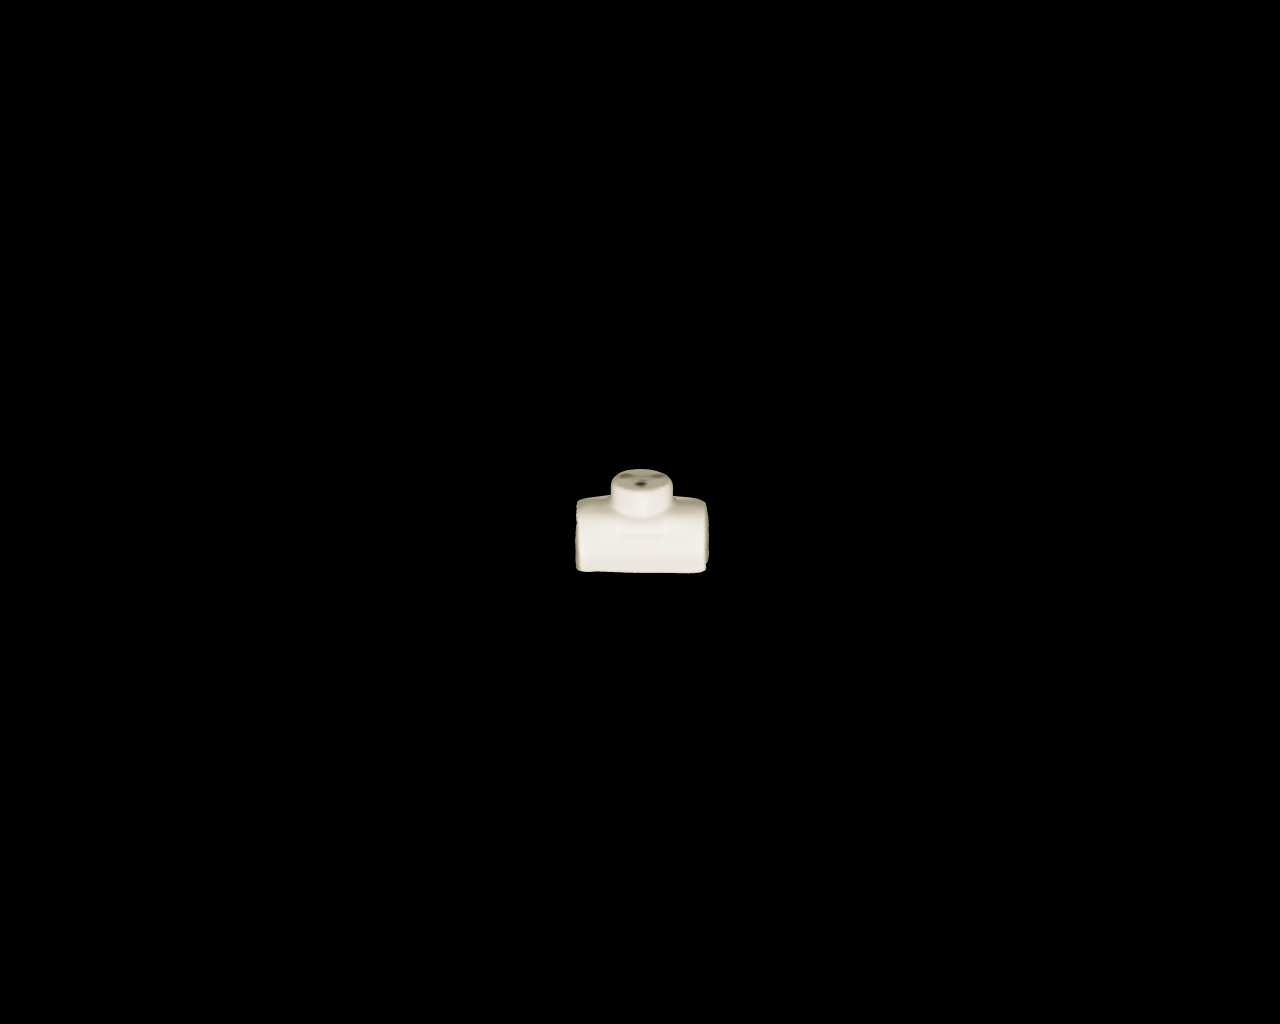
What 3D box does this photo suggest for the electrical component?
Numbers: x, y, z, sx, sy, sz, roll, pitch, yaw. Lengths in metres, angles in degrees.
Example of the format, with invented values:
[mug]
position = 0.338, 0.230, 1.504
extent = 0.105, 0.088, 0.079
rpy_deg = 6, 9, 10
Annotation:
[electrical component]
position = 0.001, -0.003, 0.650
extent = 0.077, 0.079, 0.043
rpy_deg = 0, 21, 0
